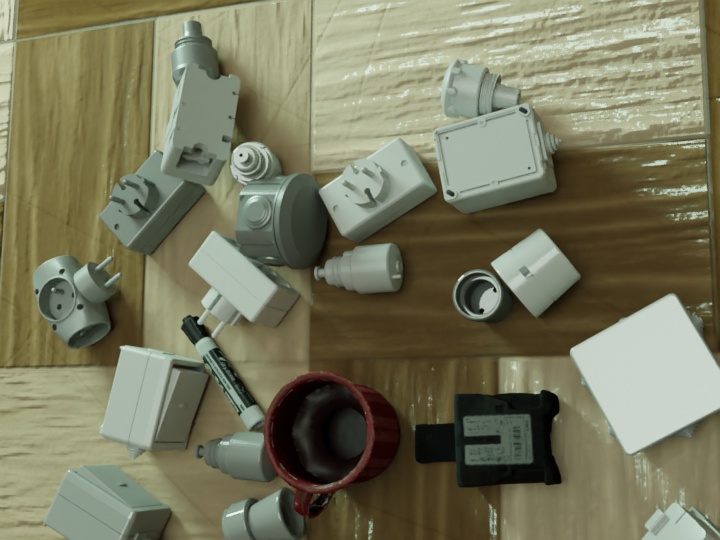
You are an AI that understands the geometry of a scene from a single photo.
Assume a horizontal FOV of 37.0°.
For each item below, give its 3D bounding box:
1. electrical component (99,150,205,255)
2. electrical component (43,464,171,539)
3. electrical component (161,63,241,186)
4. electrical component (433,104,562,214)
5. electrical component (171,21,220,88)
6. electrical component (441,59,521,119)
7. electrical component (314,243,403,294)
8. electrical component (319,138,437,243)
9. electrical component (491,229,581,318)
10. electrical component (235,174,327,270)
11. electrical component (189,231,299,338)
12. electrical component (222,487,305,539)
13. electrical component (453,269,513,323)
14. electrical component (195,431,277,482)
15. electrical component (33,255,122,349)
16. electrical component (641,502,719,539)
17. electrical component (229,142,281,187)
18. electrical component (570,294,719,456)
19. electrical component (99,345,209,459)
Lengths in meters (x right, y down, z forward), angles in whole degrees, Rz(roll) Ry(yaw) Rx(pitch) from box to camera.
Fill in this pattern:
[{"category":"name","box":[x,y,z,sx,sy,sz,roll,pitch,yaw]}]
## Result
[{"category":"electrical component","box":[-0.196,-0.064,0.963,0.083,0.076,0.047,-48,68,8]},{"category":"electrical component","box":[-0.212,0.213,0.931,0.096,0.062,0.061,25,91,23]},{"category":"electrical component","box":[-0.141,-0.125,0.948,0.050,0.055,0.089,14,61,-17]},{"category":"electrical component","box":[0.115,-0.087,0.852,0.096,0.061,0.061,-14,76,19]},{"category":"electrical component","box":[-0.152,-0.197,0.986,0.043,0.043,0.062,-12,75,20]},{"category":"electrical component","box":[0.099,-0.144,0.878,0.062,0.048,0.048,13,86,15]},{"category":"electrical component","box":[0.000,0.000,0.894,0.078,0.040,0.040,-5,80,21]},{"category":"electrical component","box":[0.008,-0.069,0.883,0.083,0.076,0.047,-33,71,14]},{"category":"electrical component","box":[0.137,0.001,0.833,0.047,0.055,0.055,-40,69,7]},{"category":"electrical component","box":[-0.065,-0.041,0.906,0.051,0.080,0.080,2,82,27]},{"category":"electrical component","box":[-0.111,0.023,0.931,0.083,0.047,0.075,40,97,22]},{"category":"electrical component","box":[-0.080,0.208,0.889,0.055,0.045,0.045,-21,74,18]},{"category":"electrical component","box":[0.098,0.022,0.848,0.040,0.046,0.040,-4,80,21]},{"category":"electrical component","box":[-0.103,0.156,0.909,0.078,0.040,0.040,1,82,22]},{"category":"electrical component","box":[-0.253,0.019,0.989,0.079,0.044,0.077,-37,70,13]},{"category":"electrical component","box":[0.210,0.228,0.754,0.121,0.063,0.078,-52,27,7]},{"category":"electrical component","box":[-0.094,-0.091,0.930,0.040,0.078,0.040,-1,84,7]},{"category":"electrical component","box":[0.217,0.078,0.791,0.100,0.048,0.099,-31,71,14]},{"category":"electrical component","box":[-0.177,0.119,0.933,0.061,0.062,0.096,11,85,23]}]
